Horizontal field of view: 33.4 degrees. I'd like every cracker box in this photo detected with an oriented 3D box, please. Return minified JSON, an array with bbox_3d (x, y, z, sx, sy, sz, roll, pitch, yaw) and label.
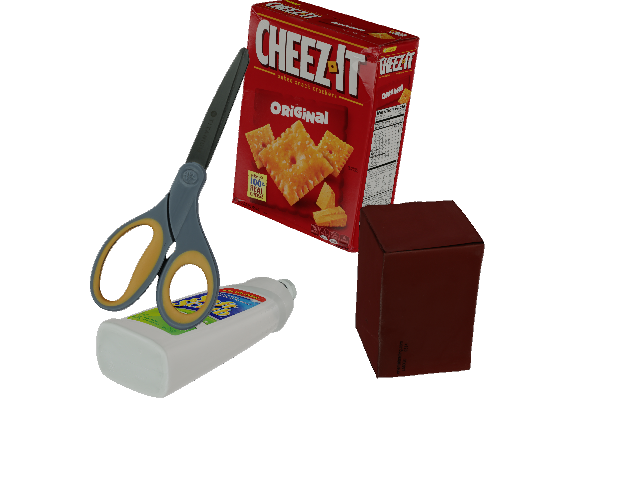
[{"bbox_3d":[-0.001,-0.114,1.059,0.164,0.214,0.071,24,30,32],"label":"cracker box"}]

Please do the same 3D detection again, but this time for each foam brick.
[{"bbox_3d":[0.049,0.024,0.552,0.053,0.078,0.051,-4,31,-10],"label":"foam brick"}]

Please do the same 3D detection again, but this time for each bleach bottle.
[{"bbox_3d":[-0.117,0.088,1.149,0.103,0.068,0.250,17,24,30],"label":"bleach bottle"}]

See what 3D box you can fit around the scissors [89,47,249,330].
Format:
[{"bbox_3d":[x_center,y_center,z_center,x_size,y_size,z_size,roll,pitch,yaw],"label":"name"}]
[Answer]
[{"bbox_3d":[-0.077,-0.025,0.729,0.096,0.202,0.016,38,-2,3],"label":"scissors"}]
